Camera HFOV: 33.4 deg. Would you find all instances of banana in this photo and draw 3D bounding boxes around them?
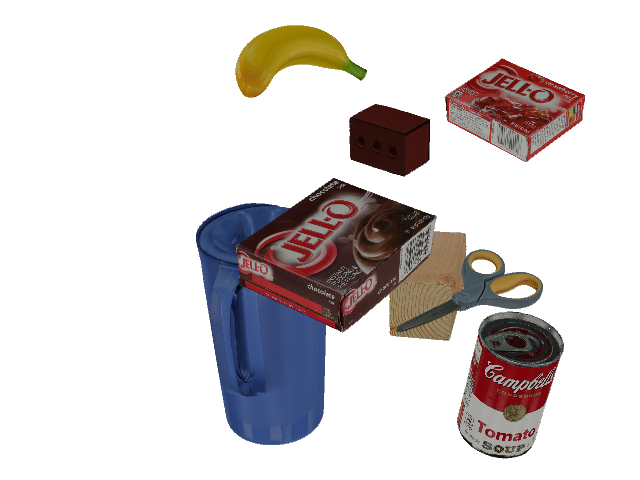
[{"bbox_3d":[-0.027,-0.170,0.985,0.070,0.037,0.197,38,31,20],"label":"banana"}]

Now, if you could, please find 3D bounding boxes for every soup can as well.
[{"bbox_3d":[0.153,0.119,0.873,0.068,0.102,0.068,5,33,-4],"label":"soup can"}]

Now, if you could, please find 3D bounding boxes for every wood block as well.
[{"bbox_3d":[0.166,0.064,1.619,0.091,0.090,0.206,4,23,12],"label":"wood block"}]

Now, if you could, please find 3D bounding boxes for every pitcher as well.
[{"bbox_3d":[-0.058,0.096,1.110,0.149,0.243,0.145,-14,31,-21],"label":"pitcher"}]

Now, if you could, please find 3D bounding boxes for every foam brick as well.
[{"bbox_3d":[0.077,-0.112,1.186,0.078,0.053,0.051,21,37,34],"label":"foam brick"}]

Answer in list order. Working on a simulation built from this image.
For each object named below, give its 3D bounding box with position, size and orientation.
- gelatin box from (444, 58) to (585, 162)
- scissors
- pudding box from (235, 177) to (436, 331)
[{"bbox_3d":[0.159,-0.110,0.877,0.073,0.030,0.089,-34,49,-27],"label":"gelatin box"},{"bbox_3d":[0.140,0.049,1.100,0.201,0.016,0.096,-7,40,-29],"label":"scissors"},{"bbox_3d":[0.012,0.007,0.727,0.090,0.039,0.113,23,39,30],"label":"pudding box"}]
